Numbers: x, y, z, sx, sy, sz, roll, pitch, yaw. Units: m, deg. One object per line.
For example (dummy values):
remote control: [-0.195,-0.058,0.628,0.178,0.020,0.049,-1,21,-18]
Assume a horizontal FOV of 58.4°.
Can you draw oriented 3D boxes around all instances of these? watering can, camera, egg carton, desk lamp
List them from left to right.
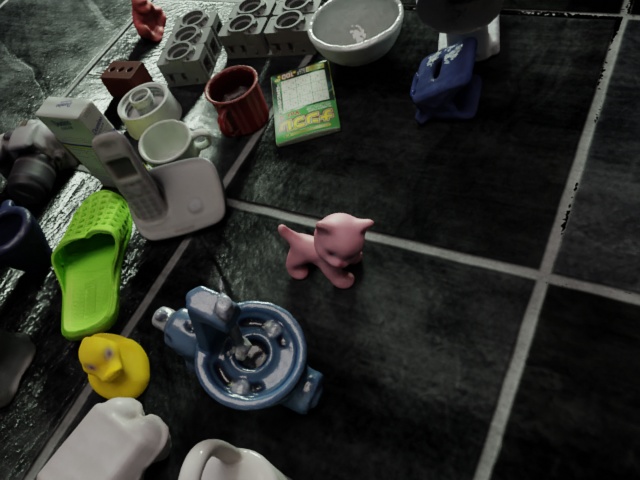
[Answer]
camera: [-0.513,-0.135,1.001,0.143,0.101,0.137,-8,53,13]
egg carton: [-0.244,0.257,0.652,0.107,0.069,0.150,23,65,30]
watering can: [-0.071,0.243,0.526,0.173,0.194,0.100,-22,52,1]
desk lamp: [0.215,-0.373,0.867,0.117,0.214,0.203,-1,55,17]

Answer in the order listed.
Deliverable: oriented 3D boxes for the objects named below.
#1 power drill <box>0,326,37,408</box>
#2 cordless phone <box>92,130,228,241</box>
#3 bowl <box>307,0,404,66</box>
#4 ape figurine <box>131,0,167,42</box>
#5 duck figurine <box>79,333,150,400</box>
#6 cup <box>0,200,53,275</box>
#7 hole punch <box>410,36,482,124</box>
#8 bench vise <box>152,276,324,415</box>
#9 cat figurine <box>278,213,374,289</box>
power drill: [-0.471,0.134,0.724,0.075,0.209,0.229,-1,55,18]
cordless phone: [-0.226,-0.090,0.823,0.147,0.185,0.094,-17,52,6]
bowl: [0.066,-0.354,0.990,0.167,0.075,0.167,-9,53,12]
ape figurine: [-0.366,-0.474,1.205,0.076,0.092,0.078,34,71,34]
duck figurine: [-0.272,0.151,0.727,0.077,0.086,0.104,-40,53,-12]
cup: [-0.464,0.001,0.891,0.091,0.095,0.117,-24,52,0]
hole punch: [0.187,-0.241,0.859,0.100,0.091,0.109,4,57,20]
bench vise: [-0.114,0.113,0.618,0.207,0.220,0.121,-1,55,18]
cat figurine: [0.007,0.003,0.724,0.127,0.118,0.067,8,58,23]
